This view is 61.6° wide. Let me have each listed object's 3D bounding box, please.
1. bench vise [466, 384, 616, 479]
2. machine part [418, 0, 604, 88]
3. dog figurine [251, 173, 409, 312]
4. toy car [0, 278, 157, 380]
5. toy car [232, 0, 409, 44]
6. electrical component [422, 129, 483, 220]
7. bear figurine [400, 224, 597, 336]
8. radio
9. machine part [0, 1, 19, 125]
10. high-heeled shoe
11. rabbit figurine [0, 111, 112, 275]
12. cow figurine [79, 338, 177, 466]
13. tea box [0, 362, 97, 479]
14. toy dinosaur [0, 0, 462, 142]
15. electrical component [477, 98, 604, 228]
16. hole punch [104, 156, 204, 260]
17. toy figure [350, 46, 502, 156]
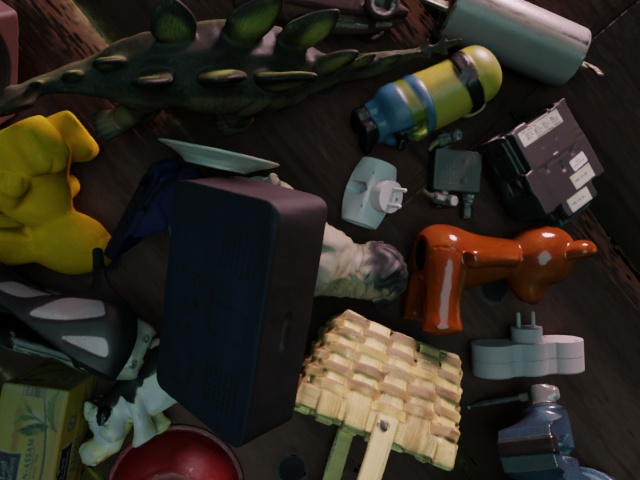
[{"bbox_3d":[0.294,0.285,0.616,0.240,0.129,0.224,25,41,-37],"label":"bench vise"},{"bbox_3d":[0.229,-0.248,0.646,0.243,0.079,0.079,19,87,-5],"label":"machine part"},{"bbox_3d":[-0.003,0.002,0.623,0.190,0.121,0.172,8,48,-39],"label":"dog figurine"},{"bbox_3d":[-0.277,0.094,0.578,0.202,0.056,0.073,14,67,10],"label":"toy car"},{"bbox_3d":[-0.001,-0.263,0.615,0.202,0.089,0.053,8,88,-8],"label":"toy car"},{"bbox_3d":[0.160,-0.081,0.651,0.078,0.045,0.102,11,88,-5],"label":"electrical component"},{"bbox_3d":[0.204,0.043,0.622,0.196,0.120,0.131,6,92,-11],"label":"bear figurine"},{"bbox_3d":[-0.080,0.059,0.504,0.131,0.073,0.229,20,107,34],"label":"radio"},{"bbox_3d":[-0.389,-0.151,0.499,0.087,0.201,0.201,31,41,-1],"label":"machine part"},{"bbox_3d":[-0.301,0.081,0.504,0.249,0.086,0.145,-9,61,-9],"label":"high-heeled shoe"},{"bbox_3d":[-0.297,-0.031,0.570,0.162,0.122,0.173,-30,111,-3],"label":"rabbit figurine"},{"bbox_3d":[-0.200,0.173,0.597,0.167,0.068,0.098,-29,87,-9],"label":"cow figurine"},{"bbox_3d":[-0.297,0.226,0.572,0.068,0.098,0.169,10,90,-6],"label":"tea box"},{"bbox_3d":[-0.074,-0.171,0.549,0.471,0.199,0.105,-17,100,-27],"label":"toy dinosaur"},{"bbox_3d":[0.269,-0.083,0.644,0.115,0.058,0.134,-30,94,-19],"label":"electrical component"},{"bbox_3d":[-0.156,-0.022,0.577,0.092,0.142,0.115,27,100,-4],"label":"hole punch"},{"bbox_3d":[0.126,-0.161,0.627,0.180,0.089,0.082,-24,100,-8],"label":"toy figure"}]
